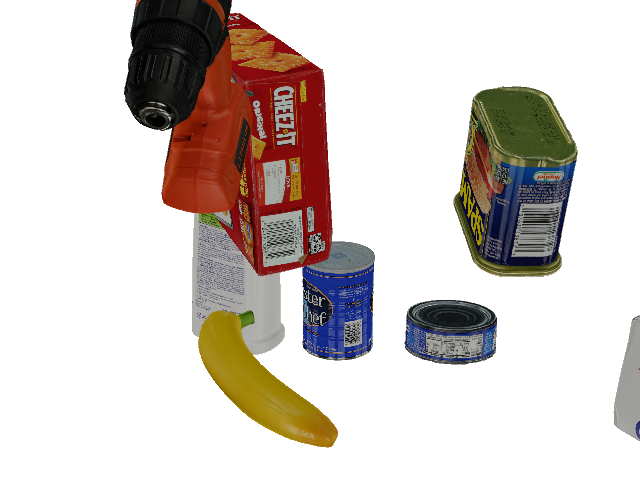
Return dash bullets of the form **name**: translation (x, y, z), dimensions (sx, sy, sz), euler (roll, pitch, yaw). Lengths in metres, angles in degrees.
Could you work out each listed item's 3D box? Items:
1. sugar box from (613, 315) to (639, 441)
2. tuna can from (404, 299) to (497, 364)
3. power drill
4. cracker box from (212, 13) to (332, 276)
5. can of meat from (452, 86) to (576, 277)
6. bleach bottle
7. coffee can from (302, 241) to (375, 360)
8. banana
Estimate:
- **sugar box**: translation (0.283, 0.123, 0.719), dimensions (0.048, 0.093, 0.176), euler (-15, 29, -37)
- **tuna can**: translation (0.122, 0.084, 0.997), dimensions (0.086, 0.034, 0.086), euler (0, 16, 0)
- **power drill**: translation (-0.080, -0.100, 0.678), dimensions (0.057, 0.184, 0.188), euler (7, -34, 2)
- **cracker box**: translation (-0.059, -0.090, 0.907), dimensions (0.072, 0.164, 0.214), euler (-11, 27, -17)
- **can of meat**: translation (0.123, -0.040, 0.680), dimensions (0.057, 0.084, 0.102), euler (0, 34, -5)
- **bleach bottle**: translation (-0.085, -0.012, 1.119), dimensions (0.103, 0.251, 0.068), euler (14, 23, 25)
- **coffee can**: translation (0.025, 0.084, 1.514), dimensions (0.103, 0.140, 0.103), euler (0, 22, 0)
- **banana**: translation (-0.053, 0.102, 0.845), dimensions (0.069, 0.037, 0.198), euler (-7, 29, -22)
